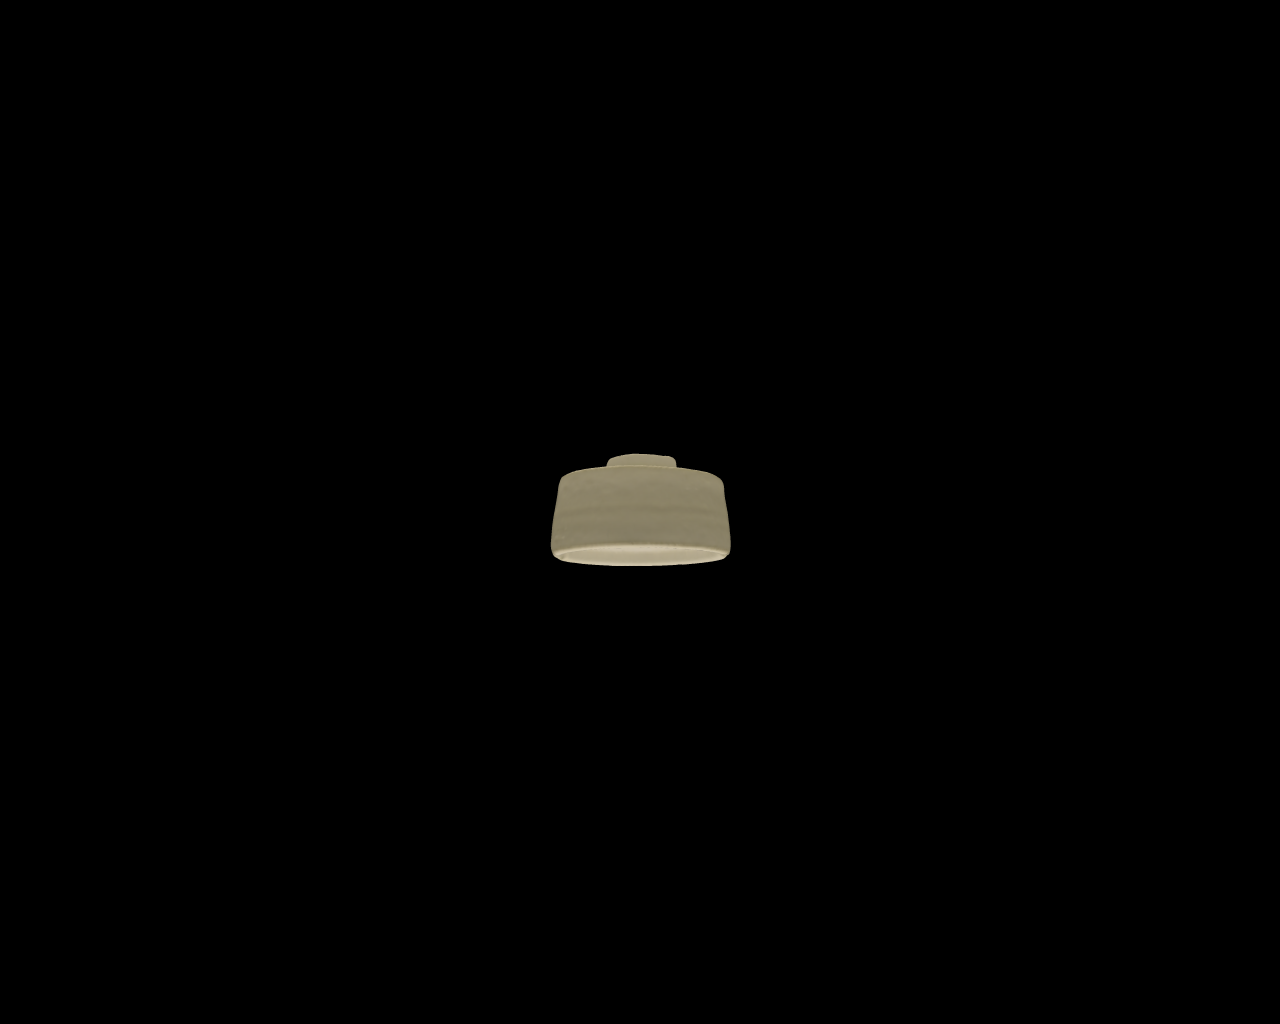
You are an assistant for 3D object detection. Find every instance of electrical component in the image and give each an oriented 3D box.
[{"bbox_3d":[0.001,-0.003,0.650,0.108,0.060,0.108,0,-9,0],"label":"electrical component"}]
